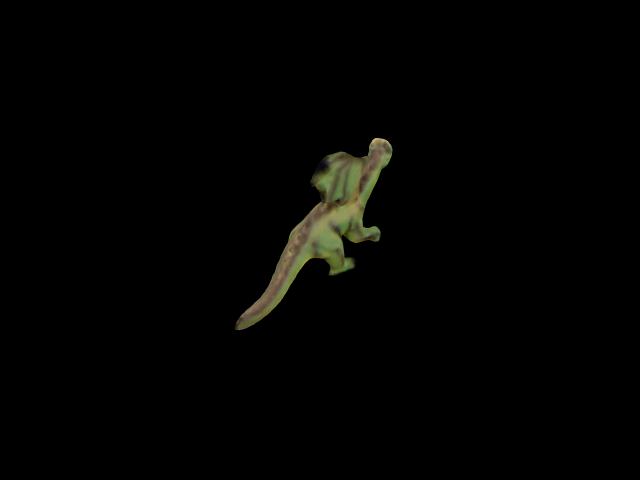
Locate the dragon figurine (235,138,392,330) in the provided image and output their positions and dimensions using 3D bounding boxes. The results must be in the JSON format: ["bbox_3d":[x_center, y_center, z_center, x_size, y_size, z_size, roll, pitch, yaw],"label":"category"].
[{"bbox_3d":[0.003,-0.043,0.850,0.123,0.237,0.417,27,51,25],"label":"dragon figurine"}]
